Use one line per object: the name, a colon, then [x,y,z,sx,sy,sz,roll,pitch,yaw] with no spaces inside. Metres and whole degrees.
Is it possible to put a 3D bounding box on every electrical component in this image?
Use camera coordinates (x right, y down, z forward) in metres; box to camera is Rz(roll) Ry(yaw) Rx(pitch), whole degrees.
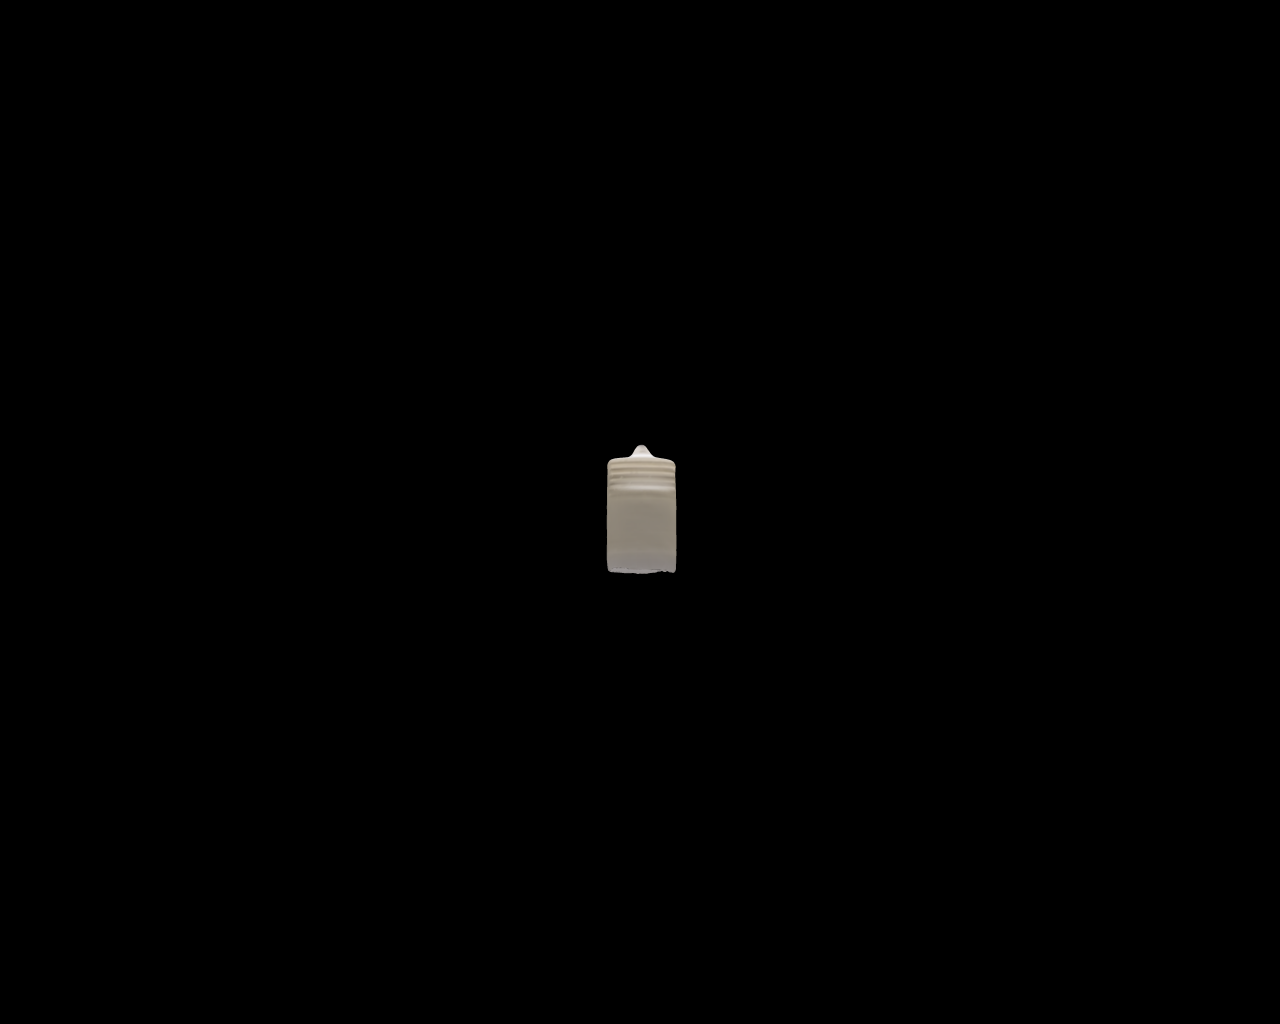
electrical component: [0.001,-0.003,0.650,0.043,0.081,0.043,0,-7,0]
